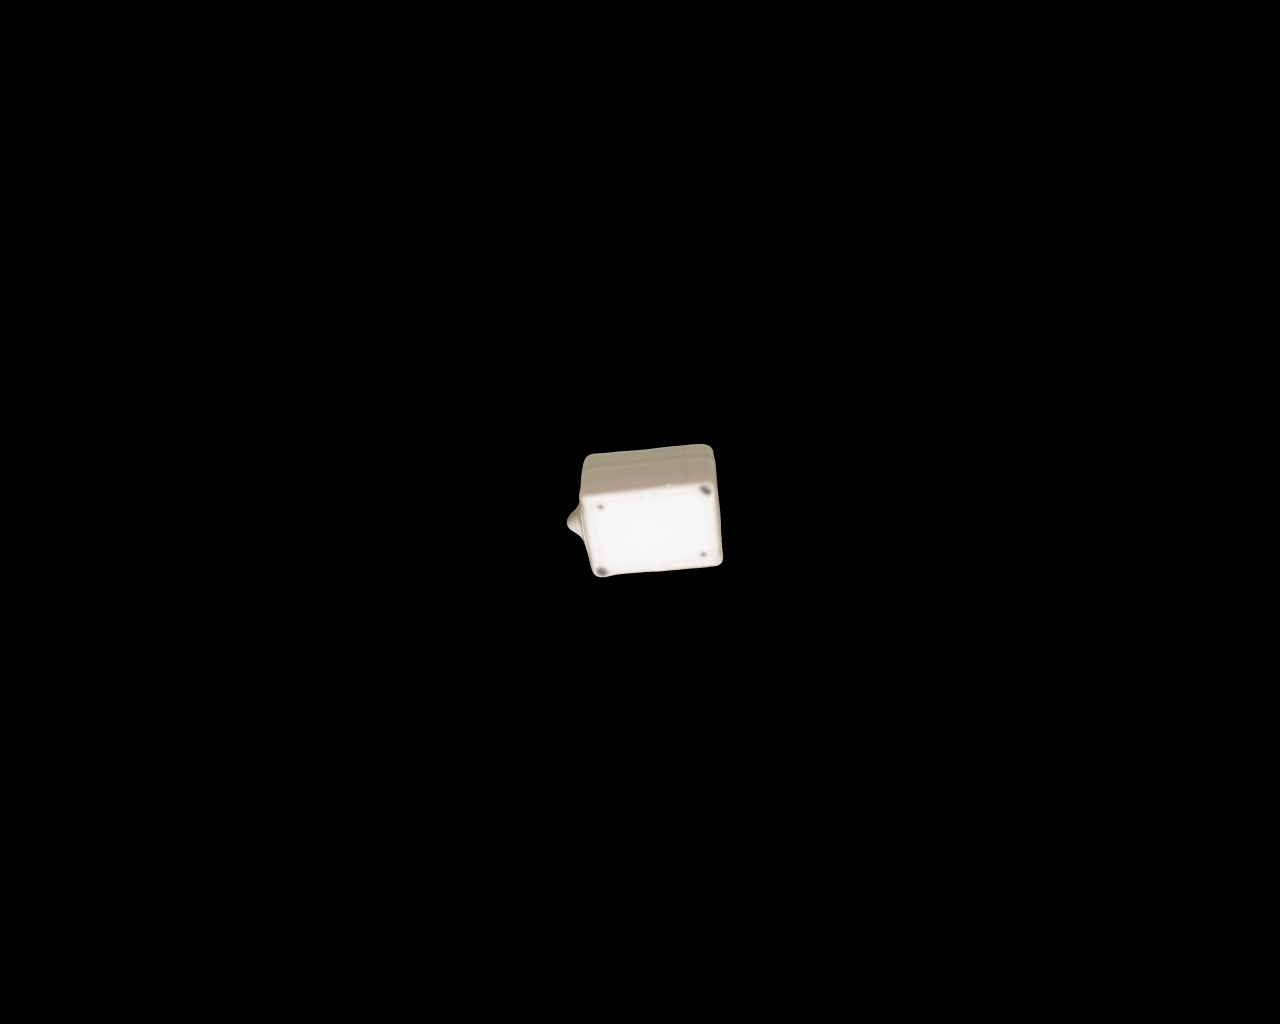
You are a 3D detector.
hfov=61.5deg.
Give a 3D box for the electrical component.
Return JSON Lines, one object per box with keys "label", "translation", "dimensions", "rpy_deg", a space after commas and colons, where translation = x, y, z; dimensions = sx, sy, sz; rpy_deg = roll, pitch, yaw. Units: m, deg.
{"label": "electrical component", "translation": [0.001, -0.003, 0.650], "dimensions": [0.096, 0.061, 0.061], "rpy_deg": [-5, 31, 3]}
